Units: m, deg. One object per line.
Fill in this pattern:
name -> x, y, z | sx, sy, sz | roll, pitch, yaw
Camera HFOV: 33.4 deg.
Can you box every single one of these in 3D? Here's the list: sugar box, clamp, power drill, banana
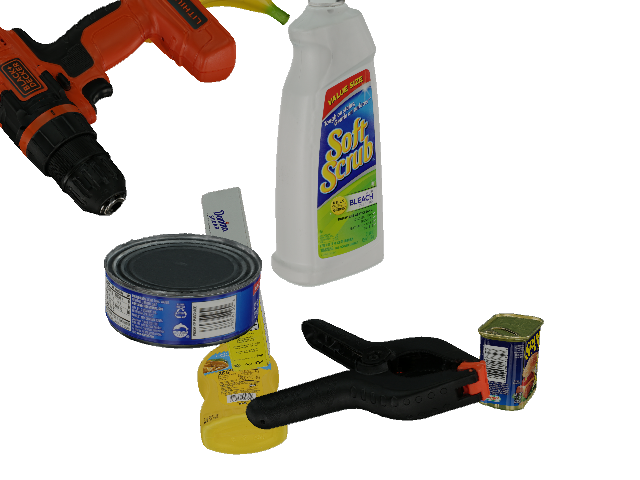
sugar box -> -0.085, 0.042, 1.069 | 0.048, 0.093, 0.176 | -12, -44, -2
clamp -> 0.032, 0.103, 0.769 | 0.172, 0.039, 0.120 | 2, 37, 34
power drill -> -0.158, -0.123, 0.824 | 0.187, 0.184, 0.057 | -34, -15, -30
banana -> -0.108, -0.226, 1.002 | 0.197, 0.070, 0.037 | -22, -28, -47

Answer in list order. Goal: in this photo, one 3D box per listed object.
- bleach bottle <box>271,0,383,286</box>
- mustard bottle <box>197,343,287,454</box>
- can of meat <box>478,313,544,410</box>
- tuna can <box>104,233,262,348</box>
bleach bottle -> 0.003, -0.093, 0.906 | 0.102, 0.251, 0.068 | -17, 26, -32
mustard bottle -> -0.095, 0.168, 1.248 | 0.096, 0.058, 0.191 | -6, 29, -6
can of meat -> 0.209, 0.133, 1.180 | 0.058, 0.084, 0.102 | 6, 11, 23
tuna can -> -0.075, 0.027, 0.587 | 0.086, 0.034, 0.086 | 3, 21, -1
